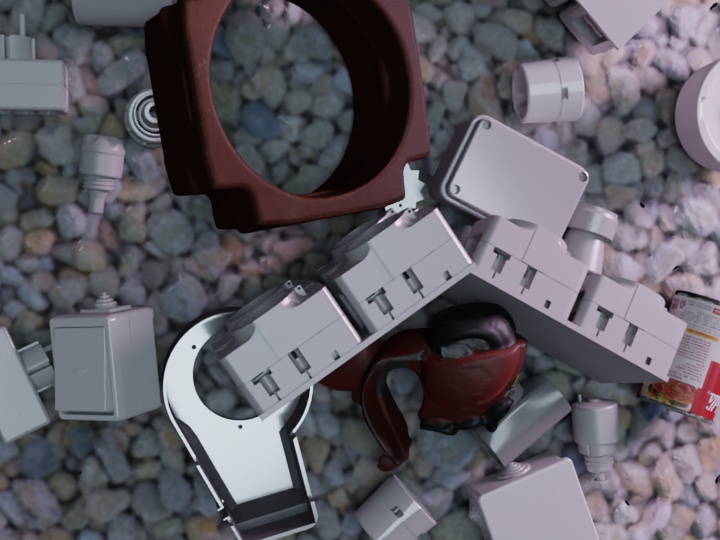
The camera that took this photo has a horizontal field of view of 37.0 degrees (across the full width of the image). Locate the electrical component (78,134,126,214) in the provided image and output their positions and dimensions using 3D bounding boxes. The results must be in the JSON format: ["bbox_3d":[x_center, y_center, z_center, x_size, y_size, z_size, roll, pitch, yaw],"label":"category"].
[{"bbox_3d":[-0.205,-0.075,0.848,0.035,0.035,0.061,7,94,-12],"label":"electrical component"}]

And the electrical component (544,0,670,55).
[{"bbox_3d":[0.238,-0.284,0.914,0.186,0.060,0.105,-44,100,-6],"label":"electrical component"}]

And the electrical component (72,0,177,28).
[{"bbox_3d":[-0.180,-0.226,0.825,0.077,0.043,0.079,2,121,0],"label":"electrical component"}]

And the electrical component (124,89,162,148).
[{"bbox_3d":[-0.160,-0.121,0.841,0.048,0.062,0.048,-1,93,-11],"label":"electrical component"}]

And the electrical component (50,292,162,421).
[{"bbox_3d":[-0.200,0.066,0.831,0.062,0.061,0.096,-3,94,28],"label":"electrical component"}]

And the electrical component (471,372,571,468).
[{"bbox_3d":[0.127,0.115,0.920,0.077,0.044,0.079,-39,100,-7],"label":"electrical component"}]

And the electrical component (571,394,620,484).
[{"bbox_3d":[0.207,0.147,0.941,0.040,0.040,0.078,-7,95,-11],"label":"electrical component"}]

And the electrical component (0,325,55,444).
[{"bbox_3d":[-0.261,0.080,0.840,0.076,0.047,0.083,-26,98,-21],"label":"electrical component"}]

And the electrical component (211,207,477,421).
[{"bbox_3d":[-0.019,0.024,0.796,0.186,0.105,0.060,-35,99,-8],"label":"electrical component"}]

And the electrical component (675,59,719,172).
[{"bbox_3d":[0.329,-0.135,0.940,0.108,0.060,0.108,-1,93,-11],"label":"electrical component"}]

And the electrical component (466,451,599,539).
[{"bbox_3d":[0.148,0.213,0.928,0.100,0.048,0.099,-21,97,-10],"label":"electrical component"}]

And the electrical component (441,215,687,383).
[{"bbox_3d":[0.161,0.024,0.887,0.186,0.105,0.060,29,77,-12],"label":"electrical component"}]

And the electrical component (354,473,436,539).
[{"bbox_3d":[0.028,0.207,0.901,0.047,0.055,0.055,-41,100,-3],"label":"electrical component"}]

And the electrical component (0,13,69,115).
[{"bbox_3d":[-0.268,-0.159,0.824,0.083,0.047,0.075,-1,93,-11],"label":"electrical component"}]

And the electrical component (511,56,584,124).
[{"bbox_3d":[0.157,-0.151,0.908,0.047,0.055,0.055,-7,94,-8],"label":"electrical component"}]

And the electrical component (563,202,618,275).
[{"bbox_3d":[0.194,-0.026,0.927,0.045,0.045,0.055,19,89,-12],"label":"electrical component"}]

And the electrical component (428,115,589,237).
[{"bbox_3d":[0.125,-0.072,0.904,0.113,0.057,0.078,26,88,-12],"label":"electrical component"}]
